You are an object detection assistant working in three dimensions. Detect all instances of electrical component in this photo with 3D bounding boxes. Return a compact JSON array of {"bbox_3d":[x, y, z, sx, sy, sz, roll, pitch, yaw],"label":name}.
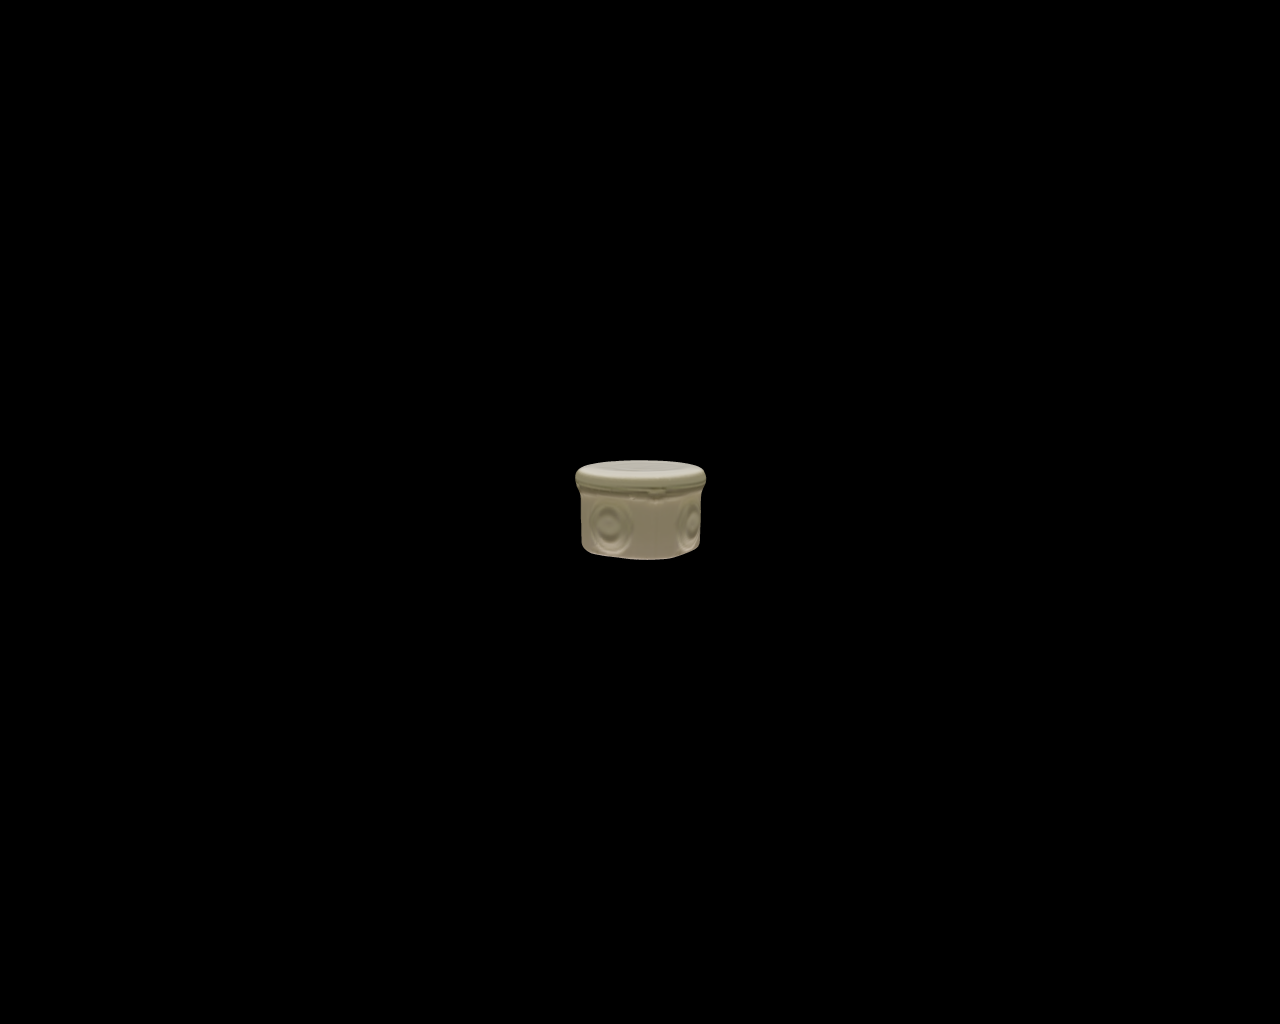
[{"bbox_3d":[0.001,-0.003,0.650,0.080,0.051,0.080,0,9,0],"label":"electrical component"}]
